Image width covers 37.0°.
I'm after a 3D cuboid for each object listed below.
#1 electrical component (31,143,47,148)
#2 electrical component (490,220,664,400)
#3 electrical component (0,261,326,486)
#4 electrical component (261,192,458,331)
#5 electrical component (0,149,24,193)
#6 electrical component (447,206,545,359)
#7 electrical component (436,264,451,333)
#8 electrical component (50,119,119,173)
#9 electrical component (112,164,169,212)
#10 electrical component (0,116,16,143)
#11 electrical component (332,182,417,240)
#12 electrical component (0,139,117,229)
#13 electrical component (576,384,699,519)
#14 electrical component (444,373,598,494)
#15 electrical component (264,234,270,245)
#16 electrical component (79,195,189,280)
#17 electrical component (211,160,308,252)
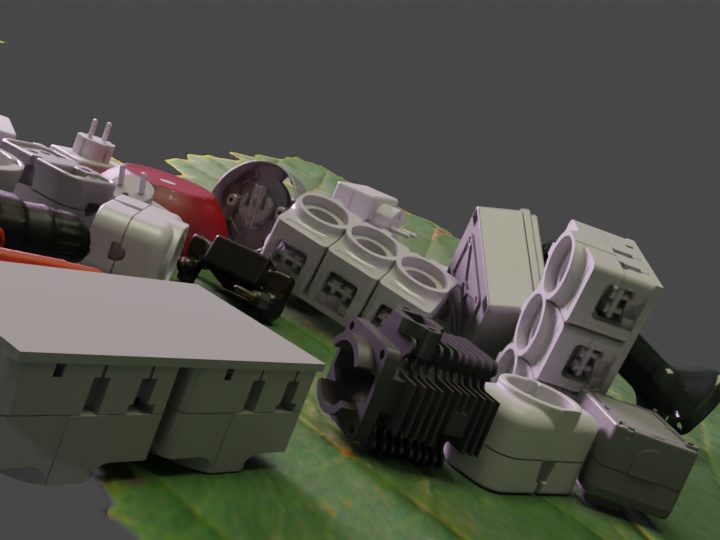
[{"bbox_3d":[-0.306,-0.099,1.006,0.040,0.040,0.078,13,12,-43],"label":"electrical component"},{"bbox_3d":[0.156,0.049,0.810,0.062,0.150,0.089,19,22,-8],"label":"electrical component"},{"bbox_3d":[-0.122,0.047,0.516,0.105,0.060,0.186,28,11,36],"label":"electrical component"},{"bbox_3d":[0.000,0.000,0.921,0.150,0.061,0.089,32,26,9],"label":"electrical component"},{"bbox_3d":[-0.295,-0.061,0.744,0.108,0.060,0.108,21,9,-4],"label":"electrical component"},{"bbox_3d":[0.117,0.018,0.931,0.056,0.108,0.108,5,56,-10],"label":"electrical component"},{"bbox_3d":[0.023,0.012,1.039,0.150,0.061,0.089,20,9,-6],"label":"electrical component"},{"bbox_3d":[-0.264,-0.110,1.051,0.047,0.076,0.066,28,11,30],"label":"electrical component"},{"bbox_3d":[-0.189,-0.051,0.878,0.077,0.079,0.044,22,37,7],"label":"electrical component"},{"bbox_3d":[-0.365,-0.121,0.972,0.100,0.048,0.100,17,10,-26],"label":"electrical component"},{"bbox_3d":[0.016,-0.046,1.005,0.077,0.047,0.066,25,10,21],"label":"electrical component"},{"bbox_3d":[-0.246,-0.058,0.847,0.095,0.059,0.054,26,10,28],"label":"electrical component"},{"bbox_3d":[0.179,0.125,0.743,0.062,0.061,0.096,20,9,-9],"label":"electrical component"},{"bbox_3d":[0.106,0.106,0.696,0.095,0.059,0.054,13,13,-43],"label":"electrical component"},{"bbox_3d":[-0.075,-0.008,0.984,0.044,0.044,0.065,22,22,3],"label":"electrical component"},{"bbox_3d":[-0.167,-0.018,0.809,0.059,0.053,0.095,21,9,-4],"label":"electrical component"},{"bbox_3d":[-0.101,-0.061,1.084,0.099,0.099,0.064,26,4,24],"label":"electrical component"}]
